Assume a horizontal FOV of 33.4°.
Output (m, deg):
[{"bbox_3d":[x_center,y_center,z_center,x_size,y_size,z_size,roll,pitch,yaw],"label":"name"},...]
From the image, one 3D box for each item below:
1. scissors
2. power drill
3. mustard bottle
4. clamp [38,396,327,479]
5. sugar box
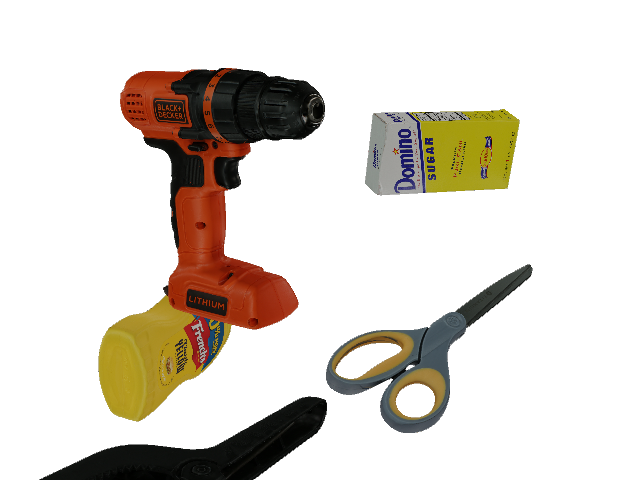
[{"bbox_3d":[0.101,0.079,0.778,0.201,0.016,0.096,-18,50,-23],"label":"scissors"},{"bbox_3d":[-0.064,-0.033,0.781,0.185,0.188,0.057,11,23,41],"label":"power drill"},{"bbox_3d":[-0.141,0.097,1.066,0.058,0.096,0.191,10,23,26],"label":"mustard bottle"},{"bbox_3d":[-0.063,0.134,0.580,0.209,0.036,0.165,0,19,-14],"label":"clamp"},{"bbox_3d":[0.145,-0.105,1.272,0.176,0.093,0.048,-6,27,-21],"label":"sugar box"}]
